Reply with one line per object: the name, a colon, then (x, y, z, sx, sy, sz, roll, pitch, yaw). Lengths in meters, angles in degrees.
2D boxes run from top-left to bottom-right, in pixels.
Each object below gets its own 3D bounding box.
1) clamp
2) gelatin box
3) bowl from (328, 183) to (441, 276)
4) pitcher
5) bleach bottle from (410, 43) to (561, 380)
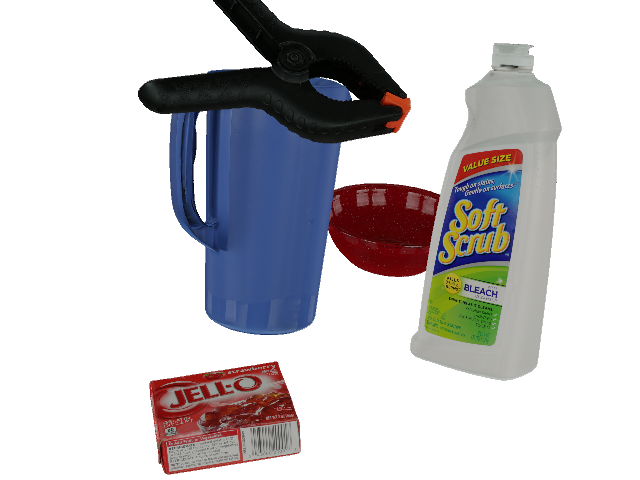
clamp: (-0.024, -0.119, 0.694, 0.171, 0.120, 0.039, 13, -20, -11)
gelatin box: (-0.063, 0.112, 0.688, 0.089, 0.030, 0.073, -7, 24, -10)
bowl: (0.075, -0.006, 1.130, 0.162, 0.055, 0.162, 4, 25, -2)
pitcher: (-0.058, -0.039, 1.003, 0.149, 0.243, 0.145, 7, 13, 6)
bleach bottle: (0.130, -0.025, 0.825, 0.103, 0.251, 0.067, 13, 16, 37)
